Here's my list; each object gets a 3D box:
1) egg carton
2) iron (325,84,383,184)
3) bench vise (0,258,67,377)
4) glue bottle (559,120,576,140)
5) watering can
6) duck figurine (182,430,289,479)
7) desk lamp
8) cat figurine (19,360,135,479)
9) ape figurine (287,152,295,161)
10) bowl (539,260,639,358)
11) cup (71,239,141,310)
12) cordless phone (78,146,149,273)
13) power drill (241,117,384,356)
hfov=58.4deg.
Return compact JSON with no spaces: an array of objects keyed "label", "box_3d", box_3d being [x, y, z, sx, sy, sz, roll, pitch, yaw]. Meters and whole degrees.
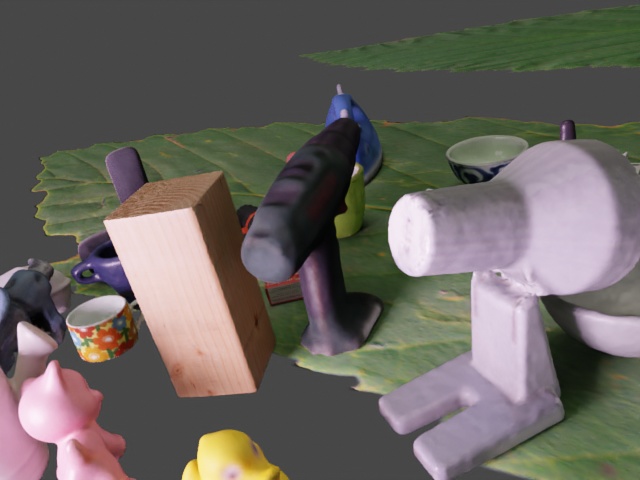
[{"label":"egg carton","box_3d":[-0.430,0.093,0.801,0.107,0.069,0.151,4,30,33]},{"label":"iron","box_3d":[0.055,-0.207,1.090,0.118,0.142,0.258,-12,25,4]},{"label":"bench vise","box_3d":[-0.410,0.067,0.667,0.121,0.220,0.207,-12,25,4]},{"label":"glue bottle","box_3d":[0.262,-0.043,0.604,0.078,0.173,0.037,-7,26,15]},{"label":"watering can","box_3d":[-0.321,0.138,0.503,0.100,0.194,0.173,0,29,28]},{"label":"duck figurine","box_3d":[-0.064,0.176,0.420,0.104,0.086,0.078,5,31,34]},{"label":"desk lamp","box_3d":[0.139,0.043,0.442,0.203,0.214,0.117,-22,26,-17]},{"label":"cat figurine","box_3d":[-0.214,0.161,0.490,0.067,0.118,0.127,-26,28,-23]},{"label":"ape figurine","box_3d":[-0.031,-0.110,0.992,0.078,0.092,0.076,-13,25,1]},{"label":"bowl","box_3d":[0.278,0.054,0.512,0.167,0.075,0.167,-11,25,6]},{"label":"cup","box_3d":[-0.261,0.052,0.770,0.118,0.095,0.091,-24,27,-21]},{"label":"cordless phone","box_3d":[-0.314,-0.042,0.885,0.148,0.185,0.093,-29,29,-30]},{"label":"power drill","box_3d":[0.006,0.002,0.601,0.075,0.209,0.230,-1,28,26]}]
